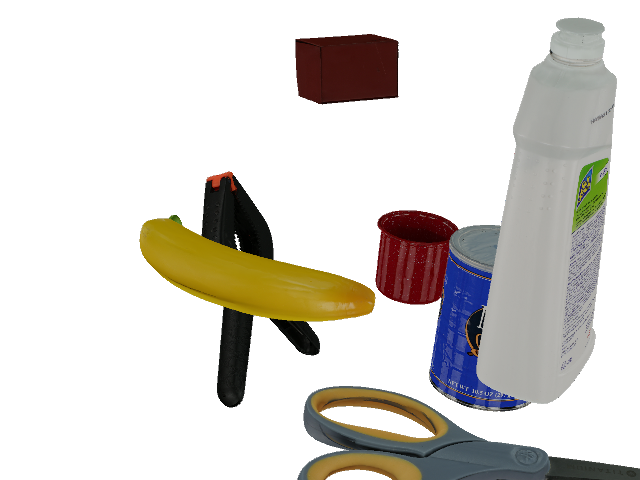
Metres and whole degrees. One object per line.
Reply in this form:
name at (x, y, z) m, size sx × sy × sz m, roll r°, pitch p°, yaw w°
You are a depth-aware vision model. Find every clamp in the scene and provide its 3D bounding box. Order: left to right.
clamp at (-0.063, 0.039, 1.015) m, size 0.036 × 0.210 × 0.164 m, roll -12°, pitch 0°, yaw 29°

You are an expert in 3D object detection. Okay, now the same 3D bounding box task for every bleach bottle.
bleach bottle at (0.153, -0.021, 0.689) m, size 0.068 × 0.251 × 0.102 m, roll 18°, pitch 34°, yaw 25°

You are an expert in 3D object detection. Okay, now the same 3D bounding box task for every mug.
mug at (0.119, 0.022, 1.222) m, size 0.117 × 0.081 × 0.093 m, roll 4°, pitch 25°, yaw -3°

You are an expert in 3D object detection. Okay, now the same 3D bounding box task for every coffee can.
coffee can at (0.159, 0.069, 0.975) m, size 0.103 × 0.140 × 0.103 m, roll 5°, pitch 23°, yaw -2°

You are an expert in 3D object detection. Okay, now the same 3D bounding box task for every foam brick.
foam brick at (0.023, -0.151, 0.937) m, size 0.078 × 0.051 × 0.053 m, roll -8°, pitch 20°, yaw -23°

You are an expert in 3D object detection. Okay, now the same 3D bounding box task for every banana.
banana at (-0.058, 0.016, 0.696) m, size 0.198 × 0.037 × 0.069 m, roll 22°, pitch 37°, yaw 37°

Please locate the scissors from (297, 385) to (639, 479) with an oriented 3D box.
scissors at (0.077, 0.109, 0.468) m, size 0.202 × 0.016 × 0.096 m, roll 14°, pitch 32°, yaw 23°
